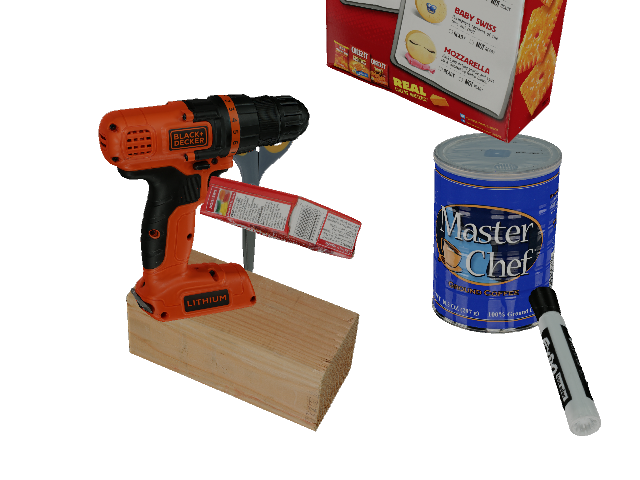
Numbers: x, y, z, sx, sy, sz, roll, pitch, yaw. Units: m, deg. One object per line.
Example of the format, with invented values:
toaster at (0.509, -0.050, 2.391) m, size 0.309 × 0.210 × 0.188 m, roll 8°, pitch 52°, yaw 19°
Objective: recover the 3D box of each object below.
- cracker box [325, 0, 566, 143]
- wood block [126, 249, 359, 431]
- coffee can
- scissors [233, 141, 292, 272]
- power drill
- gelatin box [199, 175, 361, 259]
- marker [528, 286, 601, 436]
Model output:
cracker box at (0.086, -0.193, 0.730) m, size 0.164 × 0.214 × 0.072 m, roll 28°, pitch 51°, yaw 27°
wood block at (-0.076, 0.091, 1.045) m, size 0.206 × 0.090 × 0.090 m, roll 21°, pitch 46°, yaw 14°
coffee can at (0.145, -0.008, 0.889) m, size 0.103 × 0.140 × 0.103 m, roll -2°, pitch 23°, yaw 0°
scissors at (-0.062, -0.067, 1.203) m, size 0.096 × 0.202 × 0.016 m, roll -12°, pitch -6°, yaw -15°
power drill at (-0.095, -0.032, 0.919) m, size 0.184 × 0.188 × 0.057 m, roll -9°, pitch 21°, yaw -24°
gelatin box at (-0.025, -0.014, 0.718) m, size 0.073 × 0.030 × 0.089 m, roll 15°, pitch -3°, yaw 32°
marker at (0.153, 0.072, 0.679) m, size 0.020 × 0.020 × 0.121 m, roll 0°, pitch 39°, yaw -4°
